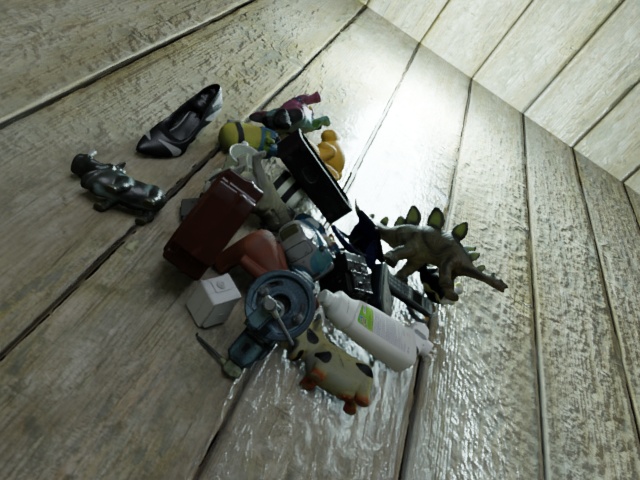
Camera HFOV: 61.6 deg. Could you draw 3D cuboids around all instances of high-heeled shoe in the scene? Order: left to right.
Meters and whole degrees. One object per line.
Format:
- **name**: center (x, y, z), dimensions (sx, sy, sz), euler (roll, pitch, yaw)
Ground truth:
- **high-heeled shoe**: center (-0.316, -0.279, 1.241), dimensions (0.086, 0.145, 0.249), euler (38, 36, 4)

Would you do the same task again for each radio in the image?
- **radio**: center (-0.012, -0.152, 1.306), dimensions (0.229, 0.073, 0.131), euler (52, 9, -17)

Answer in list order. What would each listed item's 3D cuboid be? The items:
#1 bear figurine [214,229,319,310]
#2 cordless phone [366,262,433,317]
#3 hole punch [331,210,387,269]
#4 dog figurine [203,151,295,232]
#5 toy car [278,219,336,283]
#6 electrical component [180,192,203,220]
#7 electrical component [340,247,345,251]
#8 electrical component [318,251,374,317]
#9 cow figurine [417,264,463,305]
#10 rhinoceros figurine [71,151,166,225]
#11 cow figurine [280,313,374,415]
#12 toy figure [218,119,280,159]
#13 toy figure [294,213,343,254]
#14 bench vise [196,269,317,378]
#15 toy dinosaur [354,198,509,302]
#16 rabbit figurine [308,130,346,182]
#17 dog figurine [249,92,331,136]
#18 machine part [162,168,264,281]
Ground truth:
- **bear figurine**: center (-0.101, 0.081, 1.074), dimensions (0.120, 0.132, 0.196), euler (-30, 89, -49)
- **cordless phone**: center (0.180, 0.149, 1.224), dimensions (0.184, 0.088, 0.147), euler (31, 37, -14)
- **hole punch**: center (0.092, 0.007, 1.281), dimensions (0.092, 0.115, 0.142), euler (-26, 34, -11)
- **dog figurine**: center (-0.153, -0.077, 1.175), dimensions (0.172, 0.121, 0.190), euler (-32, 112, -22)
- **toy car**: center (-0.042, 0.010, 1.154), dimensions (0.102, 0.109, 0.162), euler (55, 9, -51)
- **electrical component**: center (-0.254, -0.055, 1.137), dimensions (0.078, 0.045, 0.102), euler (-10, 48, -9)
- **electrical component**: center (0.039, 0.048, 1.268), dimensions (0.063, 0.021, 0.094), euler (20, 39, -20)
- **electrical component**: center (0.052, 0.092, 1.155), dimensions (0.058, 0.115, 0.134), euler (18, 39, -29)
- **cow figurine**: center (0.284, 0.090, 1.378), dimensions (0.098, 0.068, 0.167), euler (-2, 48, -33)
- **rhinoceros figurine**: center (-0.396, -0.109, 1.057), dimensions (0.190, 0.073, 0.112), euler (26, 40, -13)
- **cow figurine**: center (0.013, 0.224, 1.011), dimensions (0.195, 0.085, 0.127), euler (31, 44, -3)
- **toy figure**: center (-0.171, -0.254, 1.380), dimensions (0.180, 0.082, 0.089), euler (16, 40, -27)
- **toy figure**: center (-0.004, -0.002, 1.246), dimensions (0.155, 0.064, 0.057), euler (44, 3, 32)
- **bench vise**: center (-0.093, 0.134, 0.893), dimensions (0.223, 0.240, 0.129), euler (-39, 83, -9)
- **toy dinosaur**: center (0.246, 0.013, 1.335), dimensions (0.472, 0.104, 0.198), euler (24, 64, 30)
- **rabbit figurine**: center (-0.014, -0.211, 1.428), dimensions (0.173, 0.122, 0.162), euler (10, 64, -58)
- **dog figurine**: center (-0.096, -0.335, 1.506), dimensions (0.219, 0.192, 0.108), euler (-22, 103, -23)
- **machine part**: center (-0.200, -0.030, 0.991), dimensions (0.087, 0.201, 0.201), euler (39, -8, -10)
